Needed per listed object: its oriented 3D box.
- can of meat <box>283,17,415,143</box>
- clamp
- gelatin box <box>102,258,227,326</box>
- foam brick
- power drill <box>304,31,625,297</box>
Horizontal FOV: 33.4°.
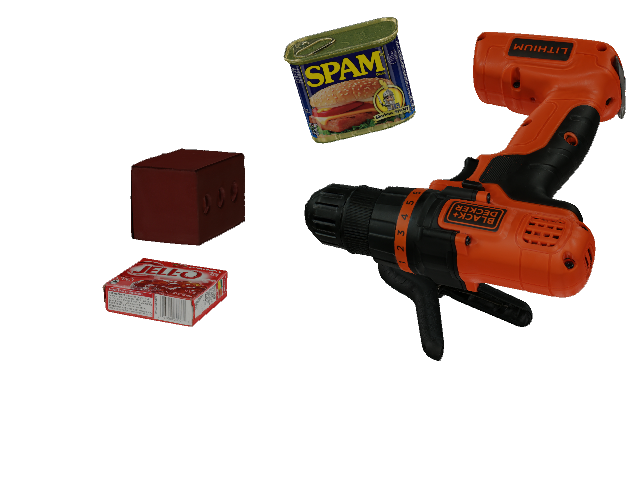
[{"bbox_3d":[0.028,-0.140,0.943,0.102,0.084,0.057,-12,28,10],"label":"can of meat"},{"bbox_3d":[0.118,0.040,1.014,0.120,0.039,0.171,-6,45,-27],"label":"clamp"},{"bbox_3d":[-0.138,0.044,0.958,0.089,0.030,0.073,9,21,18],"label":"gelatin box"},{"bbox_3d":[-0.092,-0.032,0.746,0.051,0.053,0.078,7,17,19],"label":"foam brick"},{"bbox_3d":[0.102,-0.052,0.677,0.185,0.187,0.057,13,-34,27],"label":"power drill"}]
